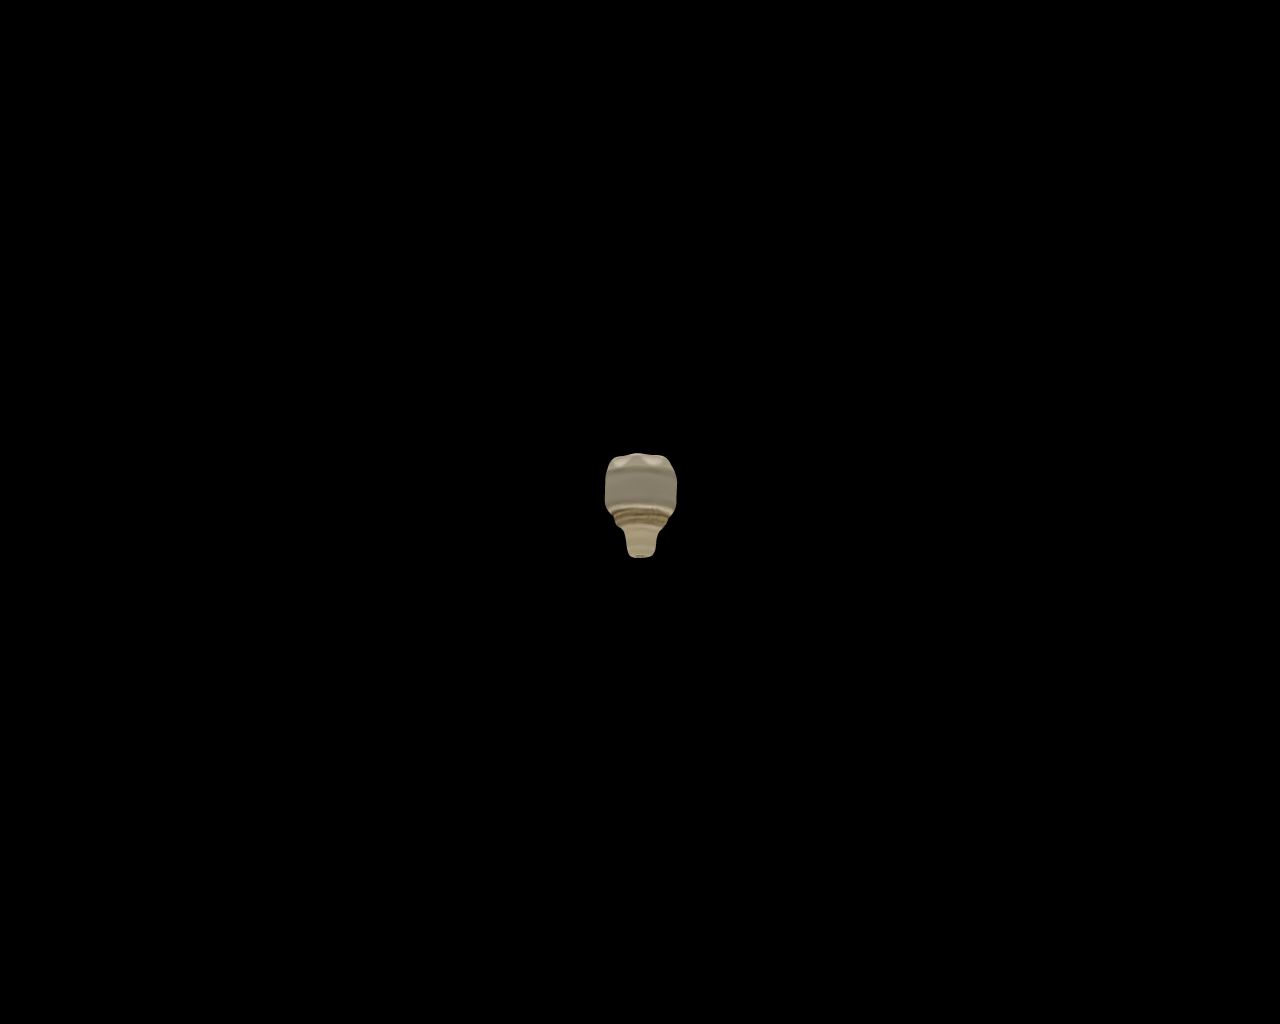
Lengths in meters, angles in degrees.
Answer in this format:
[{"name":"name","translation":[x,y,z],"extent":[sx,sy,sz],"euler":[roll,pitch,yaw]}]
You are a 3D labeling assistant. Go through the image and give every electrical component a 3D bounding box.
[{"name":"electrical component","translation":[0.001,-0.003,0.650],"extent":[0.043,0.062,0.043],"euler":[0,-11,0]}]
